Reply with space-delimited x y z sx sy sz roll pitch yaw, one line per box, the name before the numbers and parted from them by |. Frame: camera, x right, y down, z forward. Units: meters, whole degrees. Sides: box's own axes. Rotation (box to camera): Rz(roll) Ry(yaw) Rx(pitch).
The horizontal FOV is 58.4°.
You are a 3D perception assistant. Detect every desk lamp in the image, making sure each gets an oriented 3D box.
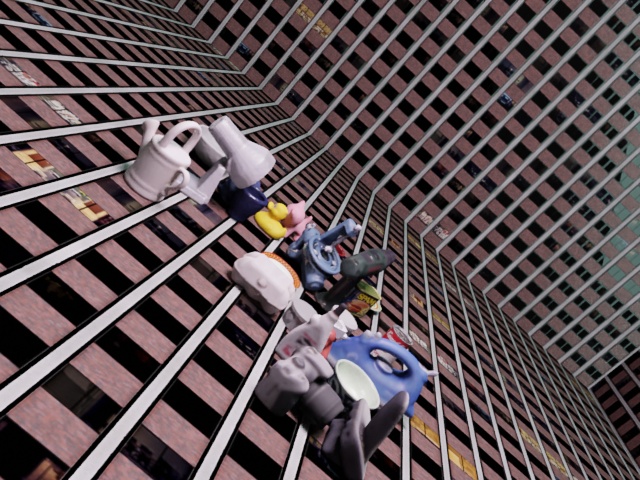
desk lamp | -0.249 -0.190 1.433 0.204 0.213 0.117 35 18 -24

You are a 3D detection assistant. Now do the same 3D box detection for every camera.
camera | -0.021 0.269 1.031 0.136 0.100 0.143 47 17 13

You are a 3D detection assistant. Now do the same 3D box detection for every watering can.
watering can | -0.340 -0.192 1.260 0.173 0.194 0.101 42 16 -3

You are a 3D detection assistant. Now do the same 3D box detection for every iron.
iron | 0.138 0.281 1.297 0.259 0.141 0.118 40 17 -12

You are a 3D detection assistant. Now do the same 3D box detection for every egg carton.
egg carton | -0.125 0.093 1.275 0.150 0.069 0.107 43 17 1

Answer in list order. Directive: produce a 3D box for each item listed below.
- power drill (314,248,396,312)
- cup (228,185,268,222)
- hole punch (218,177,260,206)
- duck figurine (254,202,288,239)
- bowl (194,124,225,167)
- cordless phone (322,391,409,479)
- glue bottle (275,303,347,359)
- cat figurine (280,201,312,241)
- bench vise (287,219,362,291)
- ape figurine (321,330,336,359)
power drill | 0.091 0.101 1.512 0.075 0.208 0.230 49 17 18
cup | -0.206 -0.104 1.526 0.092 0.095 0.117 21 27 -52
hole punch | -0.216 -0.139 1.597 0.109 0.091 0.101 30 21 -38
duck figurine | -0.125 -0.062 1.626 0.104 0.086 0.078 48 17 15
bowl | -0.314 -0.260 1.696 0.168 0.074 0.167 39 17 -14
cordless phone | 0.101 0.325 1.025 0.094 0.185 0.147 42 17 -5
glue bottle | -0.008 0.185 1.139 0.078 0.173 0.037 43 16 0
cat figurine | -0.071 -0.062 1.696 0.128 0.117 0.067 19 29 -54
bench vise | 0.007 0.003 1.539 0.122 0.219 0.207 21 27 -51
ape figurine | -0.004 0.219 1.208 0.076 0.092 0.077 24 25 -48
